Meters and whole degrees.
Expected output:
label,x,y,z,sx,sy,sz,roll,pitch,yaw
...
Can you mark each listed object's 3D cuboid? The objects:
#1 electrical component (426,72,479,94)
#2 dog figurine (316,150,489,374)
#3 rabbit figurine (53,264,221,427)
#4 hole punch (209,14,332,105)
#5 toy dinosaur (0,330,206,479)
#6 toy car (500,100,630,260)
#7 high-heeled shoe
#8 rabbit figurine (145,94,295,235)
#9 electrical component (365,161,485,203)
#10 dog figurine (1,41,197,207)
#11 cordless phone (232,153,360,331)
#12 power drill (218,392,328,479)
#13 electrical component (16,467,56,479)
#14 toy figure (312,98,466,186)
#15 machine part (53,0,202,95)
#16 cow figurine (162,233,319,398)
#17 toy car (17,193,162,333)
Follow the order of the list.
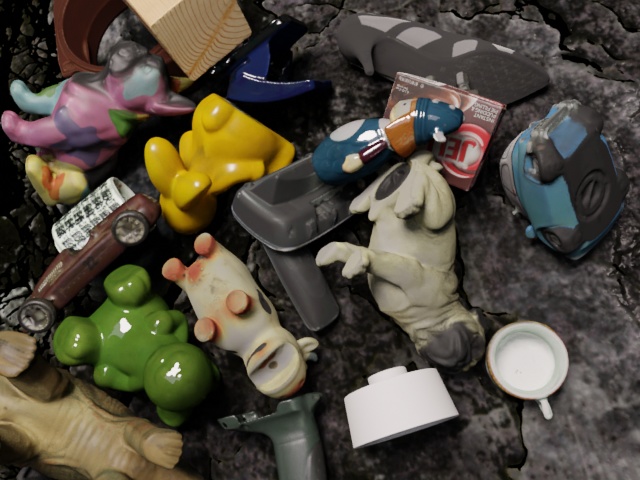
label,x,y,z,sx,sy,sz,roll,pitch,yaw
electrical component,0.143,-0.139,0.589,0.063,0.021,0.094,-5,75,11
dog figurine,0.118,0.026,0.549,0.190,0.121,0.172,37,94,-20
rabbit figurine,-0.174,0.132,0.562,0.170,0.158,0.121,24,58,42
hole punch,-0.053,-0.198,0.654,0.116,0.142,0.092,-28,100,20
toy dinosaur,-0.271,0.165,0.511,0.471,0.198,0.105,32,64,-1
toy car,0.240,-0.064,0.561,0.109,0.161,0.103,-45,30,-12
high-heeled shoe,0.145,-0.230,0.665,0.249,0.086,0.145,5,44,-5
rabbit figurine,-0.130,-0.075,0.635,0.122,0.162,0.173,39,103,6
electrical component,0.123,-0.091,0.622,0.134,0.058,0.115,-34,73,1
dog figurine,-0.257,-0.142,0.666,0.219,0.191,0.109,-11,42,-4
cordless phone,-0.001,-0.002,0.616,0.146,0.089,0.184,-33,101,-40
power drill,-0.042,0.272,0.546,0.232,0.086,0.207,-20,67,6
electrical component,-0.250,0.271,0.511,0.119,0.047,0.075,15,57,15
toy figure,0.064,-0.099,0.527,0.154,0.057,0.064,-22,53,31
machine part,-0.254,-0.289,0.738,0.201,0.087,0.201,-16,71,7
cow figurine,-0.080,0.092,0.587,0.085,0.127,0.195,-44,54,3
toy car,-0.257,0.023,0.593,0.202,0.089,0.053,-41,109,3
